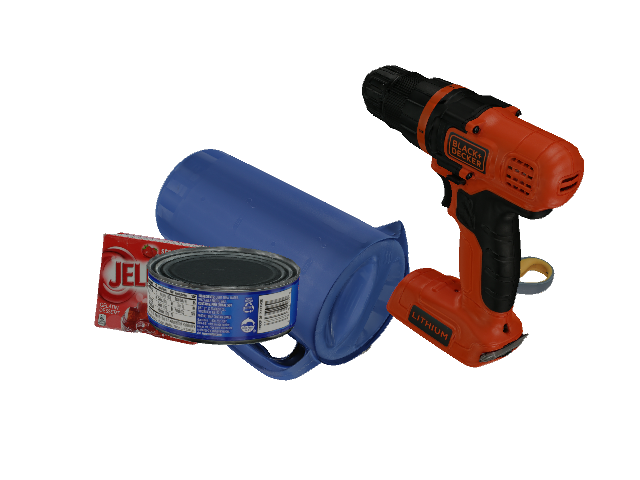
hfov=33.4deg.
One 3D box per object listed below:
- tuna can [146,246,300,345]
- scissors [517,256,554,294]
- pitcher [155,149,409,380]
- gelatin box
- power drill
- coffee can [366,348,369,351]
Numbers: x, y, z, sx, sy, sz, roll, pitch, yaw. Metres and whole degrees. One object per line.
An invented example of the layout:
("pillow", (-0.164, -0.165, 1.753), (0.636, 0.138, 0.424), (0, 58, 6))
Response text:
("tuna can", (-0.055, 0.030, 0.600), (0.086, 0.034, 0.086), (3, 14, -1))
("scissors", (0.148, 0.036, 1.025), (0.201, 0.016, 0.096), (-11, 38, -42))
("pitcher", (-0.050, 0.014, 1.023), (0.243, 0.145, 0.148), (31, 32, 32))
("gelatin box", (-0.126, 0.036, 0.814), (0.089, 0.073, 0.030), (9, 5, 19))
("power drill", (0.092, -0.018, 0.758), (0.057, 0.188, 0.185), (-22, 40, -33))
("coffee can", (0.023, 0.082, 1.512), (0.103, 0.140, 0.103), (0, 22, 0))
